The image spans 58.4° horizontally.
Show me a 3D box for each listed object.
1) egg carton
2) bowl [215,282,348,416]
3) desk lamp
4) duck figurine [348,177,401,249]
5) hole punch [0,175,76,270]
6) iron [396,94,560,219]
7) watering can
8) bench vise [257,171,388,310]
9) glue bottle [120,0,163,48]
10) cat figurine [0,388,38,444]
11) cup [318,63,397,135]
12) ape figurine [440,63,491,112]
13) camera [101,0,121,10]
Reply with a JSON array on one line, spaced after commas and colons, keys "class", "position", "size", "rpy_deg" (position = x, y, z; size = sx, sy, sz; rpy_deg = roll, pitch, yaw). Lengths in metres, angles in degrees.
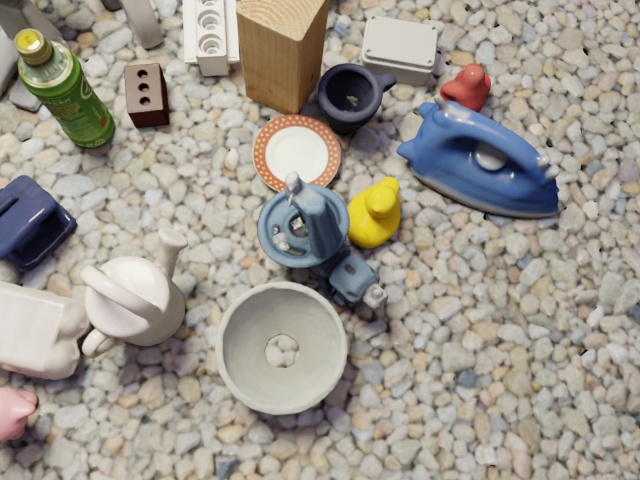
[{"class": "egg carton", "position": [-0.374, 0.117, 0.736], "size": [0.150, 0.069, 0.107], "rpy_deg": [13, 75, -1]}, {"class": "bowl", "position": [-0.050, 0.142, 0.750], "size": [0.167, 0.074, 0.167], "rpy_deg": [1, 75, -4]}, {"class": "desk lamp", "position": [-0.421, -0.319, 0.772], "size": [0.118, 0.213, 0.203], "rpy_deg": [17, 75, 1]}, {"class": "duck figurine", "position": [0.080, -0.042, 0.803], "size": [0.077, 0.086, 0.105], "rpy_deg": [29, 75, 4]}, {"class": "hole punch", "position": [-0.404, -0.027, 0.760], "size": [0.101, 0.091, 0.109], "rpy_deg": [39, 76, 6]}, {"class": "iron", "position": [0.247, -0.118, 0.806], "size": [0.258, 0.141, 0.119], "rpy_deg": [27, 75, 3]}, {"class": "watering can", "position": [-0.227, 0.063, 0.696], "size": [0.101, 0.194, 0.173], "rpy_deg": [13, 75, 0]}, {"class": "bench vise", "position": [0.012, -0.008, 0.719], "size": [0.207, 0.219, 0.121], "rpy_deg": [27, 75, 3]}, {"class": "glue bottle", "position": [-0.269, -0.351, 0.813], "size": [0.037, 0.173, 0.078], "rpy_deg": [-32, 79, -11]}, {"class": "cat figurine", "position": [-0.400, 0.203, 0.686], "size": [0.128, 0.117, 0.067], "rpy_deg": [19, 75, 1]}, {"class": "cup", "position": [0.052, -0.201, 0.838], "size": [0.118, 0.095, 0.091], "rpy_deg": [-22, 78, -9]}, {"class": "ape figurine", "position": [0.223, -0.231, 0.860], "size": [0.078, 0.092, 0.076], "rpy_deg": [3, 75, -3]}, {"class": "camera", "position": [-0.314, -0.457, 0.875], "size": [0.137, 0.101, 0.143], "rpy_deg": [-32, 80, -11]}]
